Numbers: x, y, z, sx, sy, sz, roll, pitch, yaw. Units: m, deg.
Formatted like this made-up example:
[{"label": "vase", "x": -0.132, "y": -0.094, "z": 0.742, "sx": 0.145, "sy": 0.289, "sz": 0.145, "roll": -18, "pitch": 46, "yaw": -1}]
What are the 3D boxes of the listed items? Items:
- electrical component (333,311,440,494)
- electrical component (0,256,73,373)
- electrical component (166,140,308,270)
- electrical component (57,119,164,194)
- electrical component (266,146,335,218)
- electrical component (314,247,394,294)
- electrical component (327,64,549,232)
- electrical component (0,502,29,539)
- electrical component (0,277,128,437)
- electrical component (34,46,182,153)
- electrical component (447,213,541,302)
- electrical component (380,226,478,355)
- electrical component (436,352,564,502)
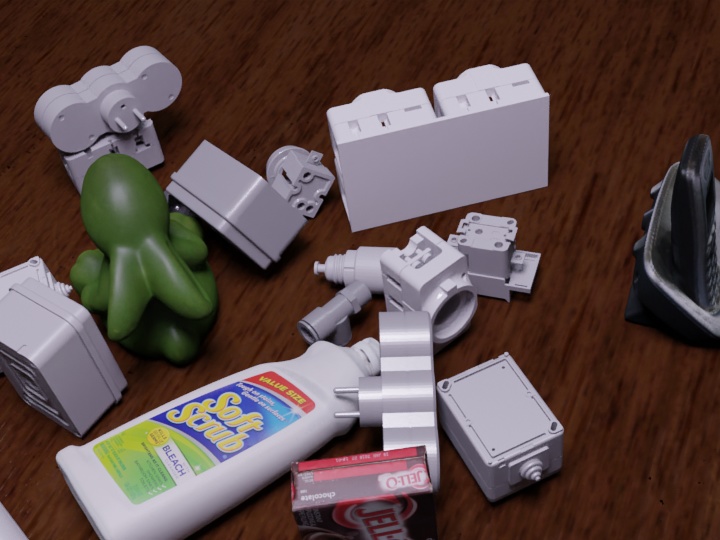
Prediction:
[{"label": "electrical component", "x": 0.017, "y": 0.096, "z": 0.785, "sx": 0.074, "sy": 0.052, "sz": 0.138, "roll": -2, "pitch": 63, "yaw": 0}, {"label": "electrical component", "x": -0.285, "y": 0.039, "z": 0.909, "sx": 0.096, "sy": 0.061, "sz": 0.061, "roll": -23, "pitch": 50, "yaw": -5}, {"label": "electrical component", "x": -0.110, "y": -0.057, "z": 0.947, "sx": 0.057, "sy": 0.078, "sz": 0.113, "roll": -51, "pitch": 43, "yaw": -5}, {"label": "electrical component", "x": -0.245, "y": -0.116, "z": 1.054, "sx": 0.089, "sy": 0.055, "sz": 0.050, "roll": -27, "pitch": 49, "yaw": -15}, {"label": "electrical component", "x": -0.058, "y": -0.085, "z": 0.999, "sx": 0.048, "sy": 0.066, "sz": 0.055, "roll": 15, "pitch": 24, "yaw": -36}, {"label": "electrical component", "x": 0.000, "y": 0.000, "z": 0.920, "sx": 0.078, "sy": 0.040, "sz": 0.040, "roll": 2, "pitch": 48, "yaw": 11}, {"label": "electrical component", "x": 0.071, "y": -0.112, "z": 0.968, "sx": 0.186, "sy": 0.105, "sz": 0.060, "roll": -13, "pitch": 47, "yaw": -4}, {"label": "electrical component", "x": -0.251, "y": 0.208, "z": 0.762, "sx": 0.043, "sy": 0.043, "sz": 0.081, "roll": -36, "pitch": 69, "yaw": -23}, {"label": "electrical component", "x": -0.240, "y": 0.068, "z": 0.844, "sx": 0.078, "sy": 0.113, "sz": 0.057, "roll": 25, "pitch": 58, "yaw": 28}, {"label": "electrical component", "x": -0.228, "y": -0.153, "z": 1.009, "sx": 0.138, "sy": 0.052, "sz": 0.074, "roll": -32, "pitch": 51, "yaw": -20}, {"label": "electrical component", "x": 0.107, "y": -0.012, "z": 0.899, "sx": 0.081, "sy": 0.063, "sz": 0.042, "roll": 9, "pitch": 51, "yaw": 17}, {"label": "electrical component", "x": 0.056, "y": 0.021, "z": 0.858, "sx": 0.050, "sy": 0.089, "sz": 0.056, "roll": -35, "pitch": 52, "yaw": -22}, {"label": "electrical component", "x": 0.104, "y": 0.120, "z": 0.778, "sx": 0.062, "sy": 0.061, "sz": 0.096, "roll": -22, "pitch": 48, "yaw": -12}]
